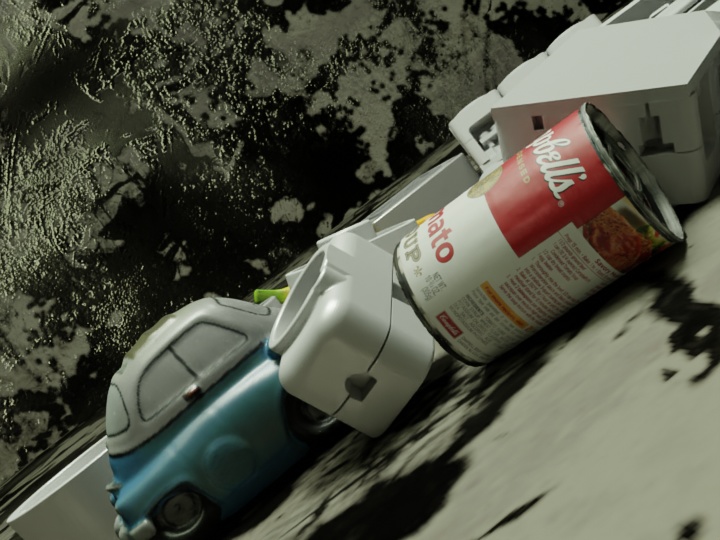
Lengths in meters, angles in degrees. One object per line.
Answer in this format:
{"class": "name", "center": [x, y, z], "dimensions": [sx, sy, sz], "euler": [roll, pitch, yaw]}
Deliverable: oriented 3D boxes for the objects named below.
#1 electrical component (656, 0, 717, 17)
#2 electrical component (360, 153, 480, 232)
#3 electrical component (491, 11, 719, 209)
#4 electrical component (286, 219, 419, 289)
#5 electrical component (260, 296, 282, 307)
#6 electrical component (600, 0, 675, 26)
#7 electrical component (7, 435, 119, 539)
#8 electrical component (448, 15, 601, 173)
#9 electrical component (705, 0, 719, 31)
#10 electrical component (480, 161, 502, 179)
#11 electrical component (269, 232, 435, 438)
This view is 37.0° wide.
{"class": "electrical component", "center": [0.211, -0.137, 0.658], "dimensions": [0.096, 0.061, 0.061], "euler": [-39, 5, -21]}
{"class": "electrical component", "center": [0.052, -0.045, 0.963], "dimensions": [0.109, 0.056, 0.109], "euler": [-39, 5, -14]}
{"class": "electrical component", "center": [0.136, -0.078, 0.534], "dimensions": [0.089, 0.061, 0.150], "euler": [-3, 23, 29]}
{"class": "electrical component", "center": [0.000, 0.000, 0.748], "dimensions": [0.108, 0.060, 0.108], "euler": [-24, 3, 1]}
{"class": "electrical component", "center": [-0.063, 0.055, 0.822], "dimensions": [0.108, 0.060, 0.108], "euler": [-37, 5, 4]}
{"class": "electrical component", "center": [0.200, -0.143, 0.771], "dimensions": [0.121, 0.079, 0.063], "euler": [-34, 28, 33]}
{"class": "electrical component", "center": [-0.151, 0.140, 0.653], "dimensions": [0.108, 0.060, 0.108], "euler": [-37, 5, 4]}
{"class": "electrical component", "center": [0.156, -0.141, 0.921], "dimensions": [0.150, 0.061, 0.089], "euler": [-37, -17, 7]}
{"class": "electrical component", "center": [0.230, -0.128, 0.443], "dimensions": [0.150, 0.061, 0.089], "euler": [-36, 5, 16]}
{"class": "electrical component", "center": [0.118, -0.061, 0.715], "dimensions": [0.079, 0.044, 0.077], "euler": [-37, 5, 4]}
{"class": "electrical component", "center": [-0.004, 0.026, 0.509], "dimensions": [0.053, 0.059, 0.095], "euler": [-55, 12, 23]}
